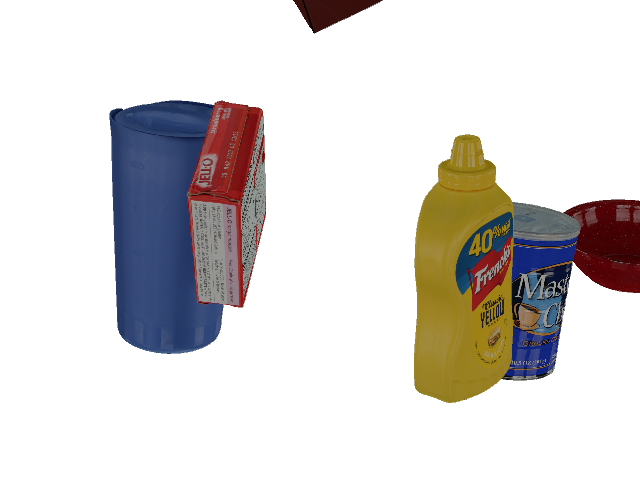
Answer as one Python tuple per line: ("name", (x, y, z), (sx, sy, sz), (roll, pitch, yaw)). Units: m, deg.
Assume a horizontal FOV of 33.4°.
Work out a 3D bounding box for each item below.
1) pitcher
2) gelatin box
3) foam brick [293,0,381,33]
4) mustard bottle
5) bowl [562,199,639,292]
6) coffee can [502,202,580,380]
("pitcher", (-0.140, -0.010, 1.069), (0.145, 0.243, 0.149), (3, 21, -6))
("gelatin box", (-0.050, -0.019, 0.584), (0.030, 0.073, 0.089), (6, -42, 4))
("foam brick", (0.013, -0.205, 0.808), (0.078, 0.053, 0.051), (-27, -30, -2))
("mustard bottle", (0.107, 0.016, 0.786), (0.058, 0.192, 0.096), (16, 28, 39))
("bowl", (0.336, 0.011, 1.157), (0.162, 0.055, 0.162), (-2, 26, 1))
("coffee can", (0.177, 0.044, 0.988), (0.103, 0.140, 0.103), (5, 17, -2))
